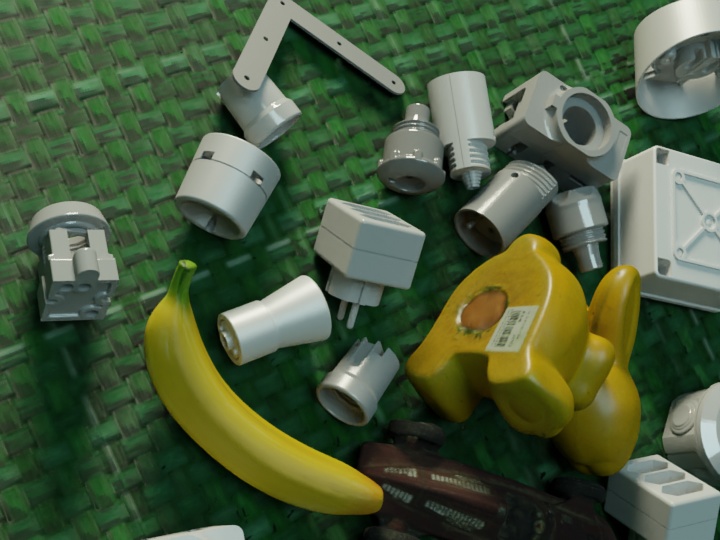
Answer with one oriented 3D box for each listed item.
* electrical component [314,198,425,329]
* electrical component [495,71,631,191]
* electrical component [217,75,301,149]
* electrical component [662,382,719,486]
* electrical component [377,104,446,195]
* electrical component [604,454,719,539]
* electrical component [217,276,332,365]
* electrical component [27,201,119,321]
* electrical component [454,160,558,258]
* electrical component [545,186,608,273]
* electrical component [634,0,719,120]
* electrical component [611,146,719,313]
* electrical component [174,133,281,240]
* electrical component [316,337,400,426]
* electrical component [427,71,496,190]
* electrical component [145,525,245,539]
[{"bbox_3d":[0.000,0.000,0.709,0.047,0.066,0.076,12,101,-24],"label":"electrical component"},{"bbox_3d":[0.155,-0.103,0.815,0.089,0.056,0.050,30,65,-18],"label":"electrical component"},{"bbox_3d":[-0.068,-0.109,0.713,0.040,0.040,0.046,-38,91,-29],"label":"electrical component"},{"bbox_3d":[0.276,0.126,0.821,0.080,0.051,0.080,7,74,-26],"label":"electrical component"},{"bbox_3d":[0.038,-0.087,0.759,0.048,0.048,0.062,18,63,-22],"label":"electrical component"},{"bbox_3d":[0.213,0.183,0.771,0.047,0.066,0.076,-5,108,-28],"label":"electrical component"},{"bbox_3d":[-0.057,0.034,0.681,0.065,0.044,0.044,-20,87,-25],"label":"electrical component"},{"bbox_3d":[-0.167,-0.006,0.624,0.048,0.066,0.055,-1,58,-27],"label":"electrical component"},{"bbox_3d":[0.110,-0.050,0.786,0.081,0.043,0.043,-44,98,-29],"label":"electrical component"},{"bbox_3d":[0.166,-0.029,0.809,0.043,0.043,0.062,-12,84,-29],"label":"electrical component"},{"bbox_3d":[0.270,-0.173,0.872,0.099,0.099,0.064,7,68,-26],"label":"electrical component"},{"bbox_3d":[0.256,-0.030,0.848,0.109,0.056,0.108,11,72,-24],"label":"electrical component"},{"bbox_3d":[-0.085,-0.052,0.681,0.055,0.055,0.047,31,69,-17],"label":"electrical component"},{"bbox_3d":[0.000,0.072,0.701,0.040,0.040,0.046,44,57,-11],"label":"electrical component"},{"bbox_3d":[0.076,-0.098,0.780,0.043,0.043,0.081,-3,78,-28],"label":"electrical component"},{"bbox_3d":[-0.111,0.177,0.607,0.089,0.056,0.050,-5,80,-28],"label":"electrical component"}]
